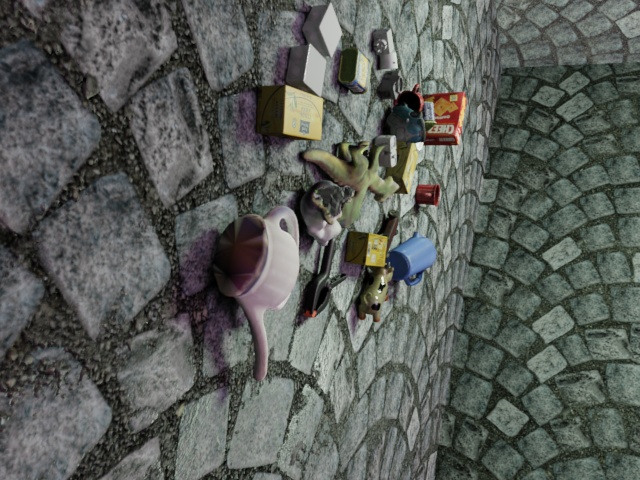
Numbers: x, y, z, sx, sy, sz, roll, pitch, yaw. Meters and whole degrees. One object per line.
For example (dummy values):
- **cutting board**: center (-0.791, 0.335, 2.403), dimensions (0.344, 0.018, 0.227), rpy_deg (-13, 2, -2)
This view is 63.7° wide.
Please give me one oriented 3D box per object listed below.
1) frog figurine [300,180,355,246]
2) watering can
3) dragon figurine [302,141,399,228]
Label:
- **frog figurine**: center (0.004, -0.063, 1.244), dimensions (0.156, 0.122, 0.140), rpy_deg (122, -18, -59)
- **watering can**: center (-0.115, 0.091, 0.988), dimensions (0.222, 0.104, 0.352), rpy_deg (36, 63, -60)
- **dragon figurine**: center (0.083, -0.143, 1.372), dimensions (0.413, 0.123, 0.239), rpy_deg (-16, 116, -45)
